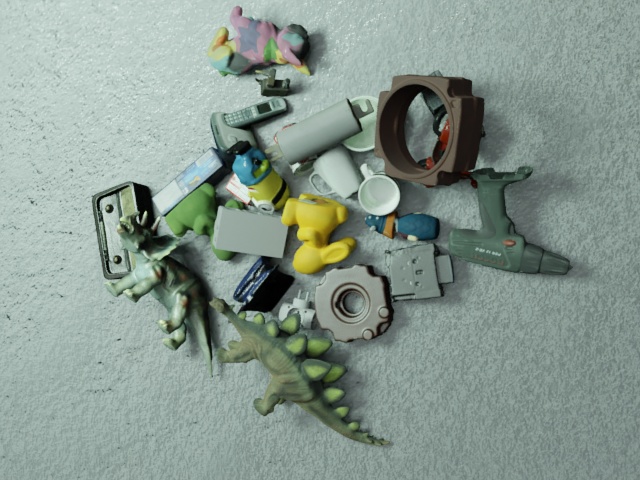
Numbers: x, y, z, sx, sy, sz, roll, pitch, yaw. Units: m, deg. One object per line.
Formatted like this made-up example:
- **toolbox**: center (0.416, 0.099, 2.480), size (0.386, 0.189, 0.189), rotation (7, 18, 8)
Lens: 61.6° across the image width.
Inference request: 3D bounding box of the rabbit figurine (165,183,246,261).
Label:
- **rabbit figurine**: center (-0.243, -0.037, 1.254), size (0.159, 0.121, 0.170), rotation (-41, 93, 4)

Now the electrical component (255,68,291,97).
- **electrical component**: center (-0.110, -0.359, 1.232), size (0.078, 0.102, 0.045), rotation (-3, 89, -7)

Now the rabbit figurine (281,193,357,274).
- **rabbit figurine**: center (-0.002, -0.004, 1.172), size (0.162, 0.122, 0.173), rotation (15, 104, 9)

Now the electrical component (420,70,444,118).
- **electrical component**: center (0.236, -0.300, 1.100), size (0.048, 0.119, 0.075), rotation (-33, 80, 12)

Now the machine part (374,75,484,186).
- **machine part**: center (0.202, -0.212, 1.033), size (0.201, 0.087, 0.201), rotation (22, 114, 45)

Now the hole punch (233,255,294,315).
- **hole punch**: center (-0.137, 0.093, 1.195), size (0.092, 0.115, 0.142), rotation (44, 99, 24)

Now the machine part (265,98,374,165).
- **machine part**: center (-0.001, -0.224, 1.122), size (0.243, 0.079, 0.079), rotation (-24, 79, 13)

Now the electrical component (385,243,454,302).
- **electrical component**: center (0.208, 0.067, 1.112), size (0.134, 0.058, 0.115), rotation (-10, 85, 17)

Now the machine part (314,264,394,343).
- **machine part**: center (0.071, 0.135, 1.152), size (0.180, 0.056, 0.179), rotation (-2, 84, 19)

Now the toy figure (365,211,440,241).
- **toy figure**: center (0.171, -0.029, 1.130), size (0.155, 0.064, 0.057), rotation (6, 122, 23)

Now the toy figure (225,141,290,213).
- **toy figure**: center (-0.131, -0.139, 1.181), size (0.089, 0.180, 0.082), rotation (-31, 34, -4)

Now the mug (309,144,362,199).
- **mug**: center (0.037, -0.136, 1.172), size (0.109, 0.081, 0.107), rotation (-37, 85, 7)

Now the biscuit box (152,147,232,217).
- **biscuit box**: center (-0.304, -0.135, 1.290), size (0.203, 0.062, 0.059), rotation (-37, 75, 11)

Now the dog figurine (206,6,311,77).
- **dog figurine**: center (-0.128, -0.427, 1.236), size (0.219, 0.108, 0.191), rotation (37, 96, 14)

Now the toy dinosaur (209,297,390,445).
- **toy dinosaur**: center (-0.055, 0.284, 1.130), size (0.198, 0.105, 0.471), rotation (-39, 96, 21)

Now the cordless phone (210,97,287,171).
- **cordless phone**: center (-0.152, -0.252, 1.235), size (0.184, 0.088, 0.147), rotation (-22, 54, 0)

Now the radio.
- **radio**: center (-0.480, -0.019, 1.331), size (0.131, 0.073, 0.229), rotation (-14, 81, 16)

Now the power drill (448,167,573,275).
- **power drill**: center (0.368, -0.037, 1.038), size (0.232, 0.086, 0.207), rotation (4, 115, 24)

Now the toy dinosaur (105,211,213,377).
- **toy dinosaur**: center (-0.338, 0.115, 1.238), size (0.404, 0.192, 0.131), rotation (51, 148, -19)

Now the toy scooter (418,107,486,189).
- **toy scooter**: center (0.279, -0.176, 1.088), size (0.135, 0.075, 0.183), rotation (30, 117, 21)
